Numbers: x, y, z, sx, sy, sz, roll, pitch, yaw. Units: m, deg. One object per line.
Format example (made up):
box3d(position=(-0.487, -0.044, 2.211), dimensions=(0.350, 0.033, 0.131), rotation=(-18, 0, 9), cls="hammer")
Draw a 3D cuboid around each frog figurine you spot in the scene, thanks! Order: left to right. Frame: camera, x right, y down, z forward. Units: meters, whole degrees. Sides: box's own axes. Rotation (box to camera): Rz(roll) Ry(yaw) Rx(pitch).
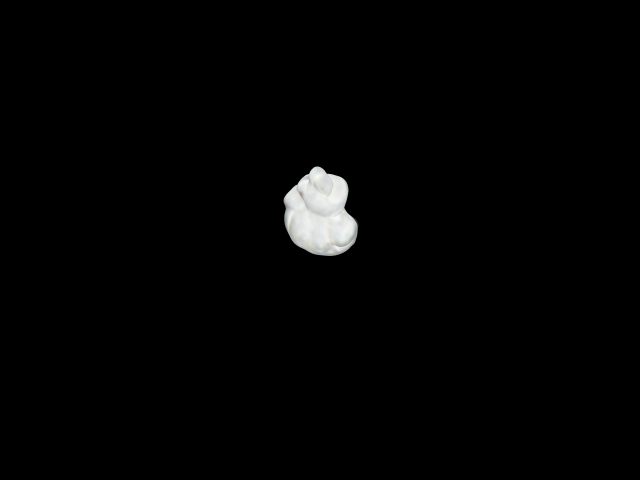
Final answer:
box3d(position=(0.003, -0.043, 0.850), dimensions=(0.123, 0.138, 0.157), rotation=(-43, -11, -10), cls="frog figurine")
